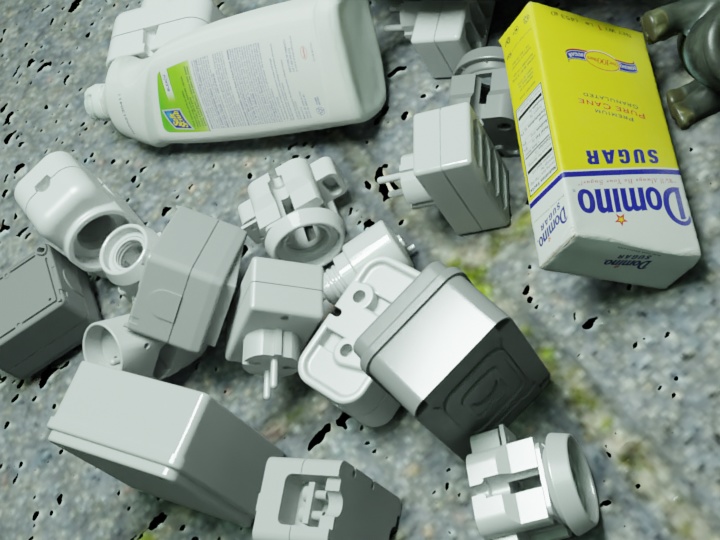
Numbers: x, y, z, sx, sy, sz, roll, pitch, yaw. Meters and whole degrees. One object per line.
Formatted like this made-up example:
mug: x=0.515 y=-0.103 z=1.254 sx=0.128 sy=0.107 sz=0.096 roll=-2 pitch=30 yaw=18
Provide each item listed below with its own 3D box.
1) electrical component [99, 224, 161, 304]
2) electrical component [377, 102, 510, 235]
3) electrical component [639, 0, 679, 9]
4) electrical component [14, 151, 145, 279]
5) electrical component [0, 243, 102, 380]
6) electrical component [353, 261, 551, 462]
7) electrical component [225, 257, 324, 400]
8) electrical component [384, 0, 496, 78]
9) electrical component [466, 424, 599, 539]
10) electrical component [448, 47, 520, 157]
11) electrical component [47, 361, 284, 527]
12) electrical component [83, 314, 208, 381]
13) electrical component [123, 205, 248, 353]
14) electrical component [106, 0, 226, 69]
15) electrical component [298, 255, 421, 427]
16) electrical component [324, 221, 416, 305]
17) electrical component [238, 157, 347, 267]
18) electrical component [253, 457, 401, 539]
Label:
electrical component: x=-0.160 y=-0.003 z=0.800 sx=0.066 sy=0.055 sz=0.048 roll=-24 pitch=56 yaw=14
electrical component: x=0.050 y=-0.061 z=0.708 sx=0.076 sy=0.083 sz=0.047 roll=-11 pitch=60 yaw=22
electrical component: x=0.195 y=-0.222 z=0.725 sx=0.047 sy=0.076 sz=0.065 roll=-43 pitch=54 yaw=0
electrical component: x=-0.208 y=-0.038 z=0.818 sx=0.054 sy=0.095 sz=0.059 roll=-45 pitch=54 yaw=-1
electrical component: x=-0.252 y=0.037 z=0.820 sx=0.096 sy=0.061 sz=0.061 roll=-32 pitch=54 yaw=8
electrical component: x=0.055 y=0.055 z=0.625 sx=0.078 sy=0.113 sz=0.057 roll=-46 pitch=57 yaw=-2
electrical component: x=-0.057 y=0.046 z=0.699 sx=0.047 sy=0.083 sz=0.075 roll=8 pitch=60 yaw=-15
electrical component: x=0.054 y=-0.189 z=0.797 sx=0.076 sy=0.047 sz=0.083 roll=2 pitch=65 yaw=28
electrical component: x=0.098 y=0.124 z=0.601 sx=0.057 sy=0.058 sz=0.078 roll=-20 pitch=57 yaw=20
electrical component: x=0.091 y=-0.114 z=0.733 sx=0.078 sy=0.058 sz=0.057 roll=-2 pitch=66 yaw=26
electrical component: x=-0.122 y=0.111 z=0.687 sx=0.109 sy=0.108 sz=0.056 roll=10 pitch=67 yaw=31
electrical component: x=-0.154 y=0.064 z=0.755 sx=0.043 sy=0.077 sz=0.079 roll=39 pitch=123 yaw=28
electrical component: x=-0.112 y=0.004 z=0.735 sx=0.061 sy=0.061 sz=0.096 roll=21 pitch=28 yaw=-3
electrical component: x=-0.160 y=-0.192 z=0.902 sx=0.095 sy=0.053 sz=0.059 roll=-8 pitch=61 yaw=23
electrical component: x=0.013 y=0.047 z=0.683 sx=0.054 sy=0.059 sz=0.095 roll=28 pitch=79 yaw=34
electrical component: x=0.000 y=0.000 z=0.727 sx=0.078 sy=0.040 sz=0.040 roll=-34 pitch=54 yaw=6
electrical component: x=-0.043 y=-0.036 z=0.758 sx=0.078 sy=0.058 sz=0.057 roll=-29 pitch=52 yaw=10
electrical component: x=-0.021 y=0.145 z=0.629 sx=0.056 sy=0.089 sz=0.050 roll=-2 pitch=64 yaw=26
